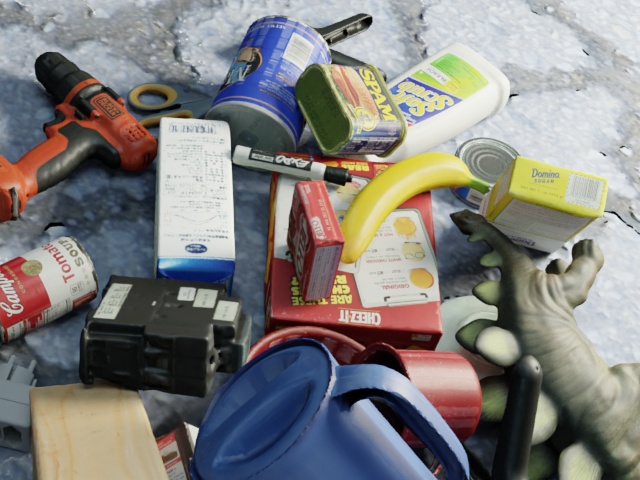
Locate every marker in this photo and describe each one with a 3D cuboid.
[{"bbox_3d":[-0.027,-0.073,1.068,0.121,0.020,0.020,12,49,5],"label":"marker"}]

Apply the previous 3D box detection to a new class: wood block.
[{"bbox_3d":[-0.167,0.188,0.799,0.090,0.091,0.206,-4,16,-16],"label":"wood block"}]

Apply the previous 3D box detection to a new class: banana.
[{"bbox_3d":[0.081,-0.042,1.049,0.197,0.037,0.070,-27,61,-29],"label":"banana"}]

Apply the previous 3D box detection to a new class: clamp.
[{"bbox_3d":[0.153,0.207,0.891,0.036,0.165,0.210,0,62,-32],"label":"clamp"},{"bbox_3d":[-0.002,-0.223,1.277,0.171,0.039,0.120,-10,47,-13],"label":"clamp"}]

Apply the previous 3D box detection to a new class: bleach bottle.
[{"bbox_3d":[0.099,-0.133,1.210,0.103,0.068,0.250,42,57,19],"label":"bleach bottle"}]

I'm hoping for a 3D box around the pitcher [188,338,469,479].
[{"bbox_3d":[0.033,0.193,0.803,0.145,0.149,0.242,-50,116,-14],"label":"pitcher"}]

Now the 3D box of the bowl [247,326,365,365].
[{"bbox_3d":[-0.006,0.157,0.938,0.162,0.055,0.162,14,48,-16],"label":"bowl"}]

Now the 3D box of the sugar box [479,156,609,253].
[{"bbox_3d":[0.219,-0.033,1.079,0.093,0.176,0.048,15,80,0],"label":"sugar box"}]

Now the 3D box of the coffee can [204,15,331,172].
[{"bbox_3d":[-0.056,-0.159,1.160,0.103,0.103,0.140,18,56,3],"label":"coffee can"}]

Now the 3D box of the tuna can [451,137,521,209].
[{"bbox_3d":[0.188,-0.075,1.198,0.086,0.034,0.086,6,50,-8],"label":"tuna can"}]

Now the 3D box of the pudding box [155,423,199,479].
[{"bbox_3d":[-0.080,0.205,0.862,0.039,0.113,0.090,-33,54,12],"label":"pudding box"}]

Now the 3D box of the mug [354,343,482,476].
[{"bbox_3d":[0.082,0.146,0.898,0.081,0.093,0.117,5,77,-32],"label":"mug"}]

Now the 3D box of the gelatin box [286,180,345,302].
[{"bbox_3d":[-0.006,0.001,0.964,0.030,0.089,0.073,-8,54,-14],"label":"gelatin box"}]

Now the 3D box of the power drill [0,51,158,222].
[{"bbox_3d":[-0.290,-0.112,1.110,0.184,0.057,0.187,41,55,21],"label":"power drill"}]

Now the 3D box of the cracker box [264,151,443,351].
[{"bbox_3d":[0.029,0.016,1.064,0.164,0.072,0.213,5,51,-6],"label":"cracker box"}]

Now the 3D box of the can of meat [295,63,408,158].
[{"bbox_3d":[0.030,-0.135,1.109,0.083,0.058,0.102,-5,61,-44],"label":"can of meat"}]

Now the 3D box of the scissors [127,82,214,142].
[{"bbox_3d":[-0.131,-0.163,1.215,0.201,0.016,0.096,-27,61,-30],"label":"scissors"}]

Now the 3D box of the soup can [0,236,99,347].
[{"bbox_3d":[-0.263,0.046,0.979,0.102,0.069,0.068,-28,61,-31],"label":"soup can"}]
